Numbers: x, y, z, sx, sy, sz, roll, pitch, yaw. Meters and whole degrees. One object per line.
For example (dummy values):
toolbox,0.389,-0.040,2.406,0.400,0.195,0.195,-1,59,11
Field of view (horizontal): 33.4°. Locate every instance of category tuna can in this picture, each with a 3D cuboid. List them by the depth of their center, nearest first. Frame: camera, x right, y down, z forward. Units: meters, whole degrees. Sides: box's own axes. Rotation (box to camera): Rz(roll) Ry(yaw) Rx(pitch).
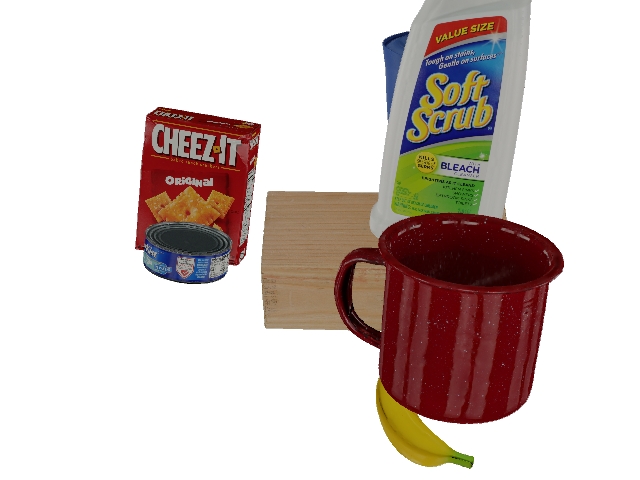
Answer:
tuna can,-0.131,0.012,1.051,0.086,0.034,0.086,9,20,-3

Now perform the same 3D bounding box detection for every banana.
banana,0.091,0.176,1.097,0.069,0.037,0.198,10,24,-20

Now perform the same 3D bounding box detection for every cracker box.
cracker box,-0.186,-0.080,1.608,0.164,0.214,0.072,10,20,6

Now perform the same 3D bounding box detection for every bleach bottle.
bleach bottle,0.095,-0.118,0.765,0.103,0.251,0.068,9,27,13

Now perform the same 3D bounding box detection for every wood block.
wood block,0.055,0.019,0.930,0.206,0.091,0.090,1,-41,1

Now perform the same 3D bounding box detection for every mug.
mug,0.062,0.038,0.555,0.117,0.081,0.093,11,26,18

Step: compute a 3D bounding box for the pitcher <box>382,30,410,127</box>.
pitcher,0.136,-0.095,1.102,0.149,0.243,0.145,-9,25,-17
